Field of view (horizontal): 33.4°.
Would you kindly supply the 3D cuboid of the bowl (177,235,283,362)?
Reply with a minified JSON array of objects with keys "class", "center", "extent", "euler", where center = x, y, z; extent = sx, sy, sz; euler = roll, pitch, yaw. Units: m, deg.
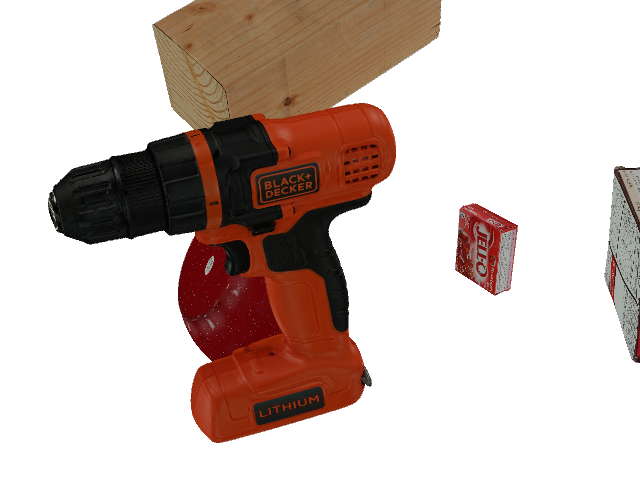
[{"class":"bowl","center":[-0.064,0.026,0.823],"extent":[0.055,0.162,0.162],"euler":[22,-11,-30]}]

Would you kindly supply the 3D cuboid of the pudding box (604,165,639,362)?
[{"class":"pudding box","center":[0.215,0.013,0.696],"extent":[0.039,0.090,0.113],"euler":[-1,28,4]}]

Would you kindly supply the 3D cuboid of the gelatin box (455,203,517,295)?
[{"class":"gelatin box","center":[0.196,0.010,1.271],"extent":[0.030,0.089,0.073],"euler":[-17,33,-29]}]

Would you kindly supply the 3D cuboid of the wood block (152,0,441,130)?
[{"class":"wood block","center":[-0.012,-0.159,0.814],"extent":[0.205,0.090,0.091],"euler":[-35,-30,-20]}]

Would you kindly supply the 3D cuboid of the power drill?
[{"class":"power drill","center":[-0.045,0.022,0.591],"extent":[0.184,0.188,0.057],"euler":[-13,36,-14]}]
